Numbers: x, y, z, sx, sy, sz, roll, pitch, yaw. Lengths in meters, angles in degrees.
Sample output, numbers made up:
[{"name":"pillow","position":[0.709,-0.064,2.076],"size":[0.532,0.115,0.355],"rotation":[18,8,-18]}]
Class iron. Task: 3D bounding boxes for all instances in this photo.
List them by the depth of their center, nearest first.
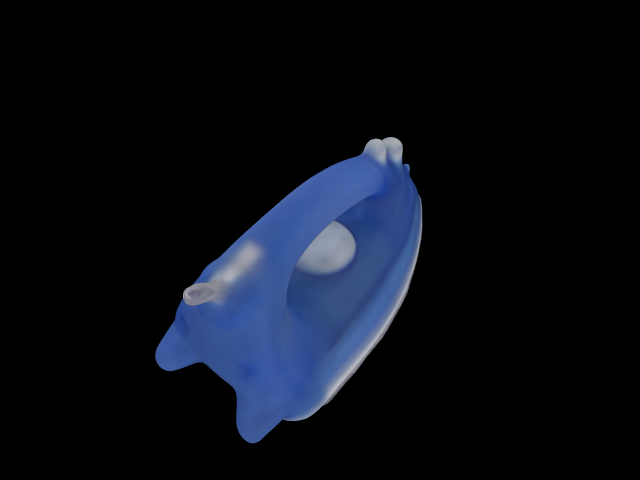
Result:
[{"name":"iron","position":[0.004,0.001,0.400],"size":[0.118,0.141,0.259],"rotation":[32,58,23]}]
